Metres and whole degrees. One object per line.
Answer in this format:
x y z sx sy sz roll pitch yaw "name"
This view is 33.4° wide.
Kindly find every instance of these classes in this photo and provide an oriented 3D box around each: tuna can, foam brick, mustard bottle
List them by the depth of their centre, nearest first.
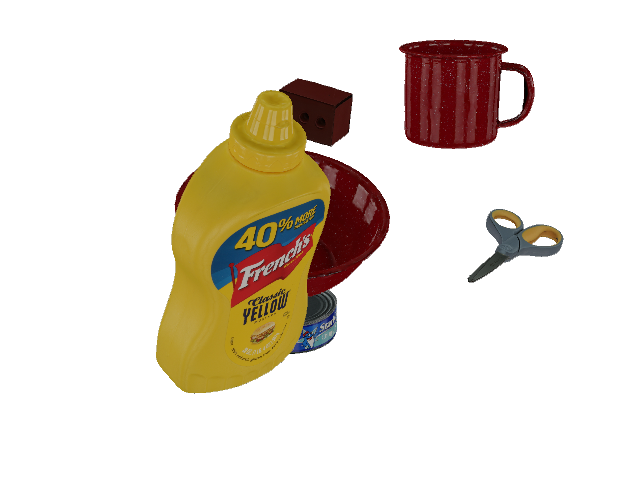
-0.040 -0.001 0.608 0.096 0.192 0.058 -20 50 -34 "mustard bottle"
-0.027 0.074 1.022 0.086 0.034 0.086 -2 25 1 "tuna can"
-0.008 -0.153 1.266 0.078 0.053 0.051 18 32 21 "foam brick"

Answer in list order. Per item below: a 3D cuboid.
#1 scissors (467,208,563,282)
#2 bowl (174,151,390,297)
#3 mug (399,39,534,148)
0.188 0.002 1.151 0.201 0.016 0.096 -13 38 -44 "scissors"
-0.030 -0.004 0.814 0.162 0.055 0.162 4 38 -3 "bowl"
0.126 -0.127 0.925 0.117 0.081 0.093 3 19 12 "mug"
